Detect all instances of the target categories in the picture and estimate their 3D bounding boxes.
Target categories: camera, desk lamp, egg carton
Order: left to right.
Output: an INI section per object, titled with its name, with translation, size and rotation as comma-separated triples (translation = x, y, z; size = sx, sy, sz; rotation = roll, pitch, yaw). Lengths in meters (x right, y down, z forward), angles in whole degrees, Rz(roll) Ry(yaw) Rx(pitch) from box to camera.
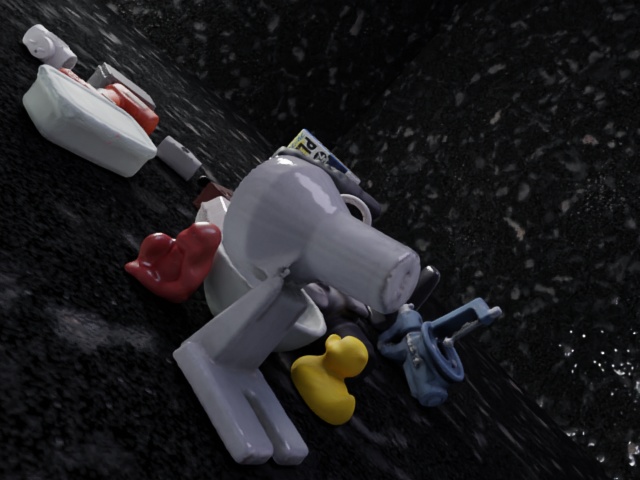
[egg carton]
translation = -0.123, 0.003, 0.819
size = 0.108, 0.069, 0.150
rotation = 37, 10, -34
[desk lamp]
translation = -0.025, 0.052, 0.517
size = 0.202, 0.213, 0.118
rotation = 48, 9, 33
[camera]
translation = 0.015, 0.118, 0.775
size = 0.144, 0.100, 0.136
rotation = 34, 12, -47

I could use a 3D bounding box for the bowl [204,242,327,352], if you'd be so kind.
[bowl]
translation = -0.076, 0.073, 0.658
size = 0.168, 0.074, 0.167
rotation = 42, 8, -7

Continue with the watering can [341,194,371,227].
[watering can]
translation = 0.008, 0.002, 1.007
size = 0.101, 0.194, 0.172
rotation = 41, 8, -13

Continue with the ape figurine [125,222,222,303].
[ape figurine]
translation = -0.138, 0.017, 0.586
size = 0.076, 0.092, 0.077
rotation = 34, 12, -49

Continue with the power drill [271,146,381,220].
[power drill]
translation = -0.028, -0.056, 1.088
size = 0.230, 0.208, 0.075
rotation = 41, 8, -15

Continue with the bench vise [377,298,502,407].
[bench vise]
translation = 0.214, 0.167, 1.056
size = 0.206, 0.219, 0.122
rotation = 48, 10, 36

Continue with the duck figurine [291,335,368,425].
[duck figurine]
translation = 0.021, 0.154, 0.667
size = 0.078, 0.086, 0.104
rotation = 37, 10, -34

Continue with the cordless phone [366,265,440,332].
[cordless phone]
translation = 0.182, 0.116, 1.288
size = 0.094, 0.185, 0.147
rotation = 36, 10, -40
